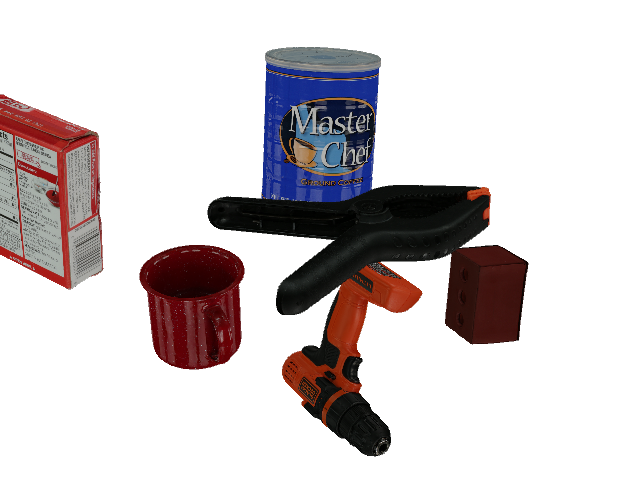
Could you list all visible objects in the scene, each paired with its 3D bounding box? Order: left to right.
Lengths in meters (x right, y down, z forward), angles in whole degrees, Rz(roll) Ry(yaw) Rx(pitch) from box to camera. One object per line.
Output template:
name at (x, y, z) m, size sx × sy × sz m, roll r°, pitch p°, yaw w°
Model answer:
gelatin box at (-0.155, -0.027, 0.584) m, size 0.073 × 0.089 × 0.030 m, roll 22°, pitch 35°, yaw 27°
mug at (-0.107, 0.067, 0.954) m, size 0.093 × 0.081 × 0.117 m, roll -18°, pitch 35°, yaw -27°
coffee can at (-0.001, -0.097, 0.962) m, size 0.103 × 0.140 × 0.103 m, roll 2°, pitch 18°, yaw -1°
clamp at (0.027, -0.012, 0.791) m, size 0.209 × 0.036 × 0.165 m, roll -15°, pitch 30°, yaw -25°
power drill at (0.042, 0.123, 1.186) m, size 0.057 × 0.188 × 0.185 m, roll 13°, pitch 16°, yaw -42°
foam brick at (0.150, 0.049, 0.971) m, size 0.051 × 0.078 × 0.053 m, roll -5°, pitch 20°, yaw -23°
